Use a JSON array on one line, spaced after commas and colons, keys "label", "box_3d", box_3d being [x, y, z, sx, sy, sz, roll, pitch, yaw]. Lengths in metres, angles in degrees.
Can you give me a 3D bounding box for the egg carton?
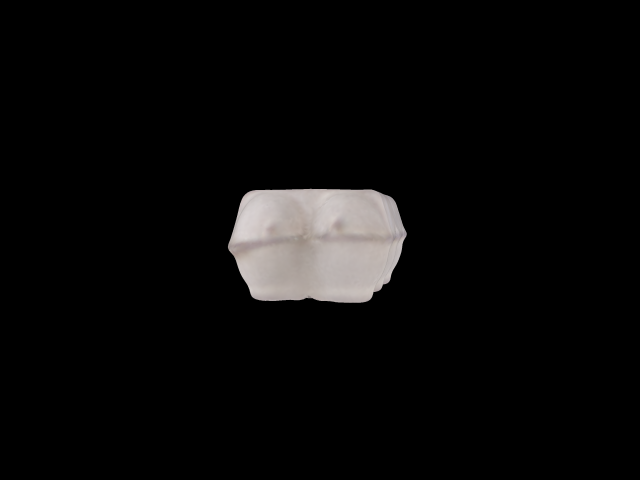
[{"label": "egg carton", "box_3d": [0.004, 0.001, 0.400, 0.107, 0.069, 0.150, 0, 2, 12]}]
